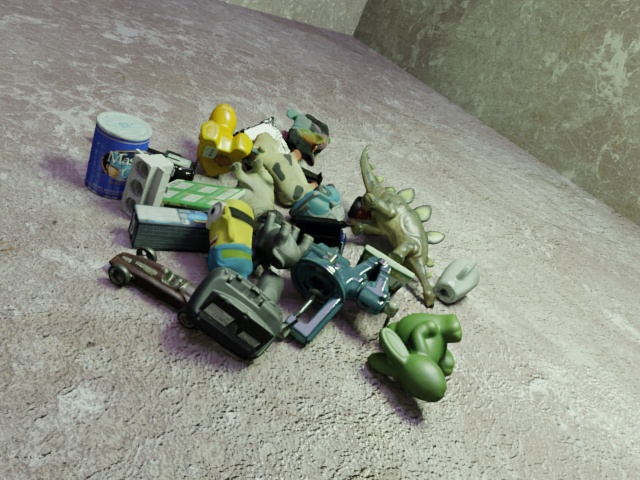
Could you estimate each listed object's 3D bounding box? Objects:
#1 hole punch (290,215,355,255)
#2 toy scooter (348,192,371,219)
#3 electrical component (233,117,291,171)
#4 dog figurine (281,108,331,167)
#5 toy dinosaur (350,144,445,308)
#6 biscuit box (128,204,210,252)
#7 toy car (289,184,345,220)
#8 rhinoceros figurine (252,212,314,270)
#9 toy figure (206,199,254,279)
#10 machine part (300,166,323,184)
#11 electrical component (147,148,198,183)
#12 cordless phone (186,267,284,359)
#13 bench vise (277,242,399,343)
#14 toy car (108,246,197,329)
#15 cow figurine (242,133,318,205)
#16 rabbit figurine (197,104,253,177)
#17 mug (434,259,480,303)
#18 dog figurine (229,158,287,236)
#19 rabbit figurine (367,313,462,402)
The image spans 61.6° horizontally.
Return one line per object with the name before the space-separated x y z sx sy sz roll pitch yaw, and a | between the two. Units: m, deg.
hole punch | -0.002 -0.003 1.111 0.142 0.092 0.116 3 2 9
toy scooter | 0.156 -0.070 1.402 0.135 0.075 0.184 32 25 9
electrical component | -0.145 -0.232 1.376 0.115 0.058 0.134 -30 100 -24
dog figurine | -0.026 -0.281 1.539 0.191 0.108 0.219 16 23 -33
toy dinosaur | 0.173 -0.052 1.280 0.198 0.105 0.471 -5 61 -38
biscuit box | -0.251 -0.018 1.014 0.202 0.062 0.059 6 34 -32
toy car | 0.006 -0.066 1.267 0.103 0.109 0.161 54 23 5
rhinoceros figurine | -0.088 0.012 1.011 0.073 0.112 0.190 28 -6 -28
toy figure | -0.159 0.013 0.964 0.089 0.082 0.180 18 56 -51
machine part | -0.058 -0.186 1.460 0.139 0.039 0.084 21 25 -5
electrical component | -0.337 -0.163 1.198 0.119 0.047 0.075 15 30 -17
cordless phone | -0.120 0.087 0.874 0.146 0.089 0.184 40 32 -15
bench vise | 0.019 0.108 0.972 0.224 0.128 0.240 40 52 9
toy car | -0.252 0.071 0.883 0.202 0.053 0.089 31 33 8
cow figurine | -0.103 -0.172 1.309 0.127 0.085 0.195 -25 84 -38
rabbit figurine | -0.233 -0.243 1.293 0.122 0.162 0.173 6 57 -17
mug | 0.317 0.094 1.235 0.081 0.109 0.107 46 45 10
dog figurine | -0.122 -0.070 1.185 0.190 0.121 0.172 49 35 10
rabbit figurine | 0.170 0.199 0.927 0.159 0.121 0.170 18 27 0
